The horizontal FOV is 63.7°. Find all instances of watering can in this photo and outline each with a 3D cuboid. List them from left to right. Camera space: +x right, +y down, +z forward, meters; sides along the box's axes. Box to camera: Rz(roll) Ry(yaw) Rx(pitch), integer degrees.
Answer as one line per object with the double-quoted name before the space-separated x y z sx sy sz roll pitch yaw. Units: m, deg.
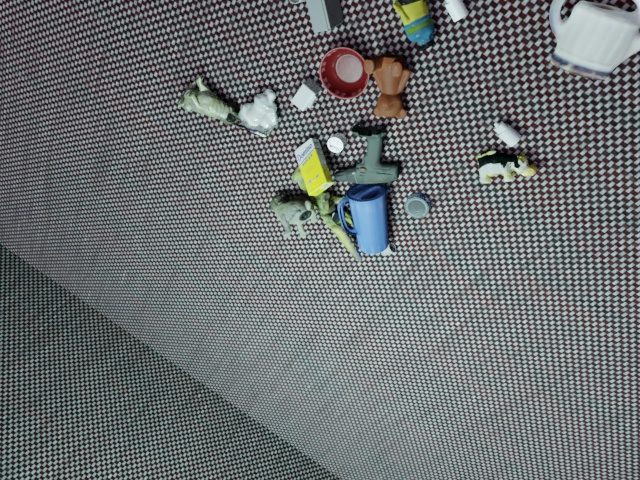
"watering can" 0.719 -0.490 1.250 0.349 0.106 0.219 23 130 10

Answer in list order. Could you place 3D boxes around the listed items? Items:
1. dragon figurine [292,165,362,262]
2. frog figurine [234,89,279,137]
"dragon figurine" 0.006 -0.095 1.893 0.243 0.124 0.403 6 124 43
"frog figurine" -0.203 -0.439 1.757 0.138 0.122 0.159 23 93 20
